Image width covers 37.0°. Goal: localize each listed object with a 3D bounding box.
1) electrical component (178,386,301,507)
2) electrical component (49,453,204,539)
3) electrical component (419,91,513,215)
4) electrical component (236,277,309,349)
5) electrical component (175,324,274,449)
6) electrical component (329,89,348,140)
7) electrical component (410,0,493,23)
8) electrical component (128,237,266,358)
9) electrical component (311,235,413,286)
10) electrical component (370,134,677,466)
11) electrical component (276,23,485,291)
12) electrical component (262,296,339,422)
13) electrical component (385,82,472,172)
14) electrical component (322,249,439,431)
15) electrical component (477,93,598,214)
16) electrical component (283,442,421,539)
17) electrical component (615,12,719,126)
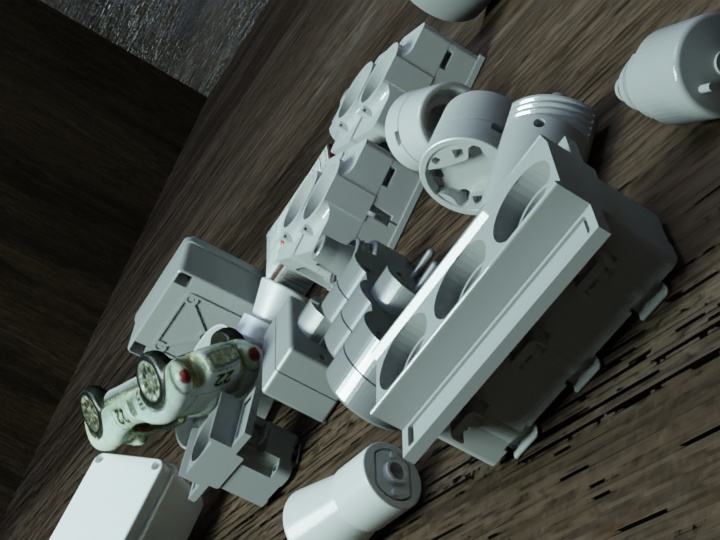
[{"bbox_3d":[-0.078,0.120,0.708,0.081,0.064,0.042,-50,20,35],"label":"electrical component"},{"bbox_3d":[-0.179,0.197,0.798,0.078,0.057,0.113,-1,49,33],"label":"electrical component"},{"bbox_3d":[0.065,-0.066,0.598,0.055,0.055,0.047,-45,18,47],"label":"electrical component"},{"bbox_3d":[-0.072,0.040,0.874,0.055,0.045,0.045,-63,15,-7],"label":"electrical component"},{"bbox_3d":[-0.105,0.099,0.839,0.099,0.064,0.099,-54,16,24],"label":"electrical component"},{"bbox_3d":[-0.004,-0.141,0.997,0.046,0.040,0.040,-53,16,50],"label":"electrical component"},{"bbox_3d":[0.074,-0.249,0.810,0.060,0.108,0.108,-32,32,50],"label":"electrical component"},{"bbox_3d":[-0.130,0.042,0.939,0.108,0.109,0.056,-52,20,31],"label":"electrical component"},{"bbox_3d":[0.000,0.000,0.673,0.043,0.062,0.043,-54,16,24],"label":"electrical component"},{"bbox_3d":[0.063,0.017,0.431,0.121,0.063,0.078,-54,16,26],"label":"electrical component"},{"bbox_3d":[0.009,-0.082,0.799,0.186,0.060,0.105,-64,15,-12],"label":"electrical component"},{"bbox_3d":[-0.026,0.043,0.711,0.075,0.047,0.083,-57,15,17],"label":"electrical component"},{"bbox_3d":[0.051,-0.093,0.697,0.055,0.055,0.047,-64,19,-11],"label":"electrical component"},{"bbox_3d":[0.021,0.022,0.584,0.073,0.052,0.138,-56,15,17],"label":"electrical component"},{"bbox_3d":[0.087,-0.053,0.517,0.043,0.043,0.081,-38,27,56],"label":"electrical component"},{"bbox_3d":[-0.002,0.112,0.519,0.065,0.044,0.044,-44,22,36],"label":"electrical component"},{"bbox_3d":[0.128,-0.079,0.436,0.040,0.040,0.078,-63,15,-6],"label":"electrical component"}]
